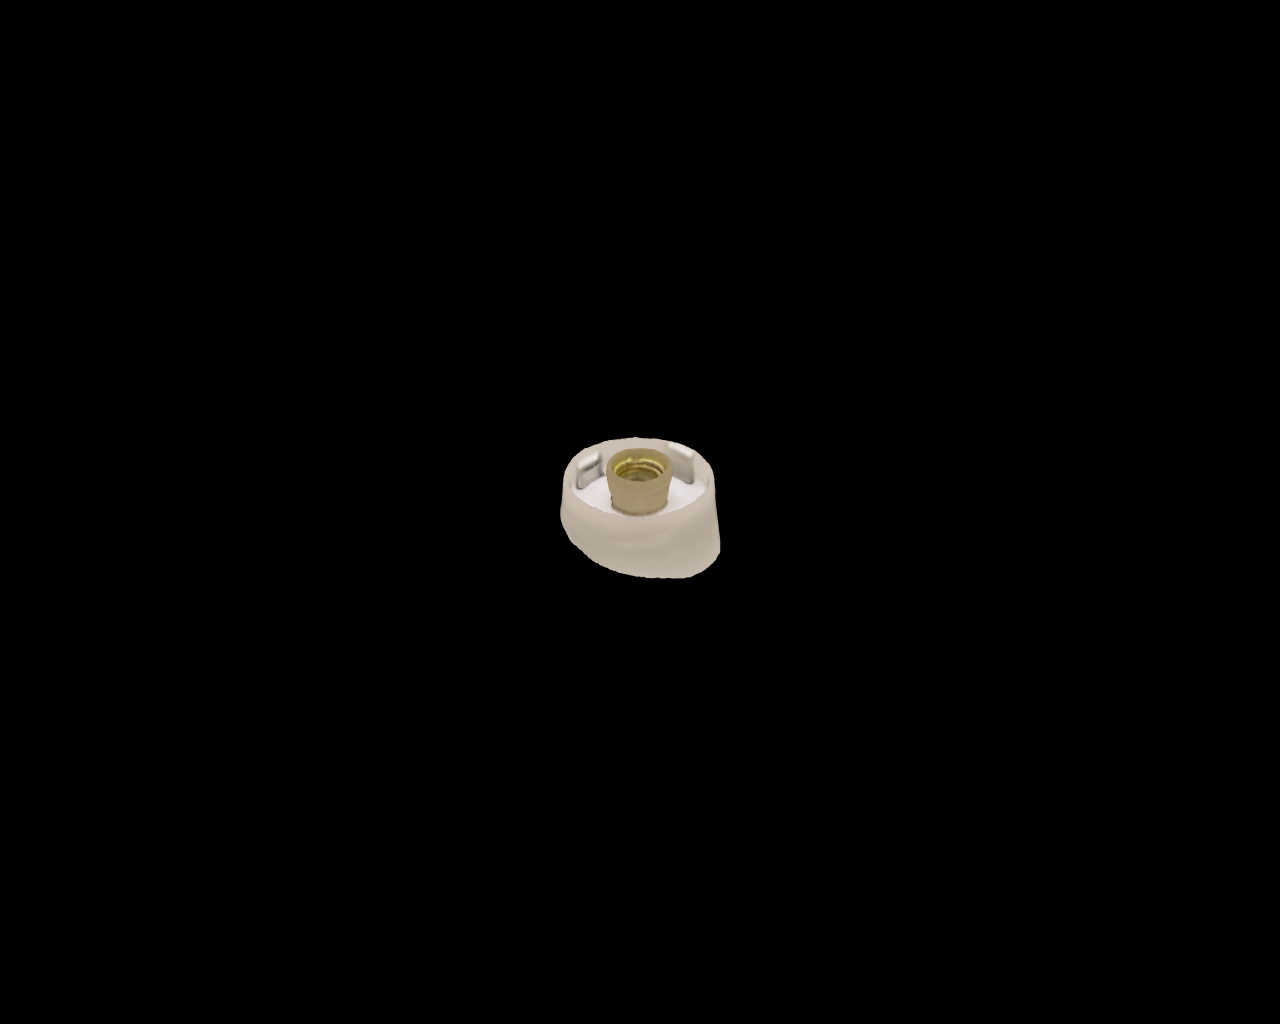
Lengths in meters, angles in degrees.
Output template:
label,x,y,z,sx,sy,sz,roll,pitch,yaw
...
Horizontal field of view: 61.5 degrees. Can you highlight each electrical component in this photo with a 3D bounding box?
label,x,y,z,sx,sy,sz,roll,pitch,yaw
electrical component,0.001,-0.003,0.650,0.099,0.064,0.099,0,34,0
